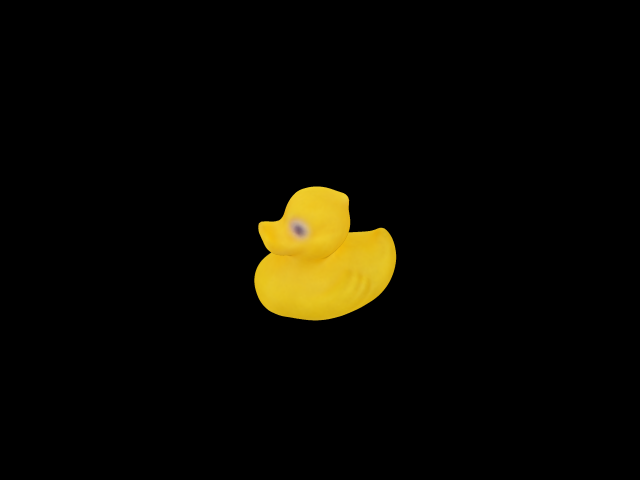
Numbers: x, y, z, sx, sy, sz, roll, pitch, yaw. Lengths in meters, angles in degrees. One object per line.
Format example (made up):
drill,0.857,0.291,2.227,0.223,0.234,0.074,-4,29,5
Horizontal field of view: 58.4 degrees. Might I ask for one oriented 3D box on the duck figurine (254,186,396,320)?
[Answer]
duck figurine,0.004,0.001,0.400,0.104,0.086,0.077,-10,43,-11
